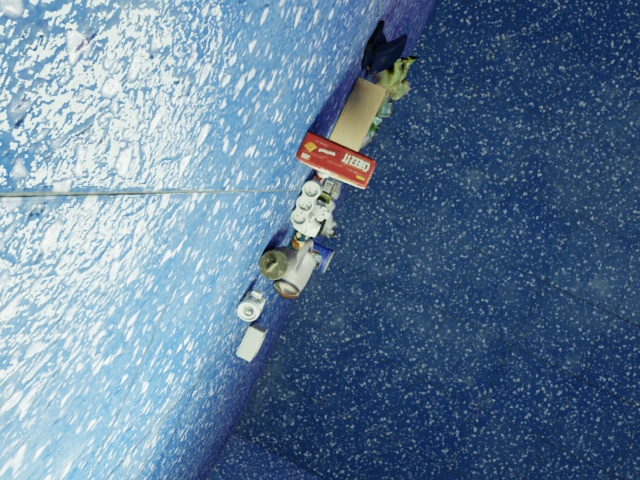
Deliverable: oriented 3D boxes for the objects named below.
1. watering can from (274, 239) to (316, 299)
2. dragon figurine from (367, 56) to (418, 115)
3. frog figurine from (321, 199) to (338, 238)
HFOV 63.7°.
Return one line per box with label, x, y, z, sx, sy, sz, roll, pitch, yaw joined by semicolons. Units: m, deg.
watering can;-0.085;0.121;1.917;0.228;0.104;0.341;-62;175;-21
dragon figurine;0.210;-0.504;1.707;0.416;0.123;0.237;-33;147;-50
frog figurine;0.006;-0.101;2.005;0.140;0.122;0.156;-49;130;-46
